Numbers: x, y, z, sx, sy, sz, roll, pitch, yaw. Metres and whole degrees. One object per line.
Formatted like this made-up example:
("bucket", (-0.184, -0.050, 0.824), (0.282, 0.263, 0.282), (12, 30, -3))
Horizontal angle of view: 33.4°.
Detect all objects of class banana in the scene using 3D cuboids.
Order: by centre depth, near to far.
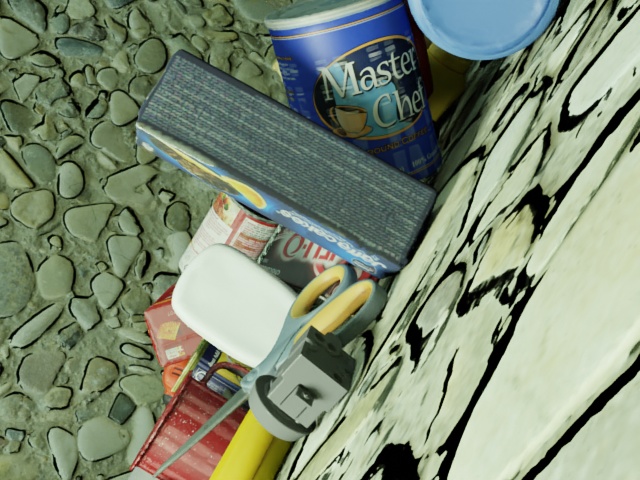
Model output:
("banana", (-0.049, 0.151, 0.720), (0.197, 0.037, 0.070), (-60, 4, -27))

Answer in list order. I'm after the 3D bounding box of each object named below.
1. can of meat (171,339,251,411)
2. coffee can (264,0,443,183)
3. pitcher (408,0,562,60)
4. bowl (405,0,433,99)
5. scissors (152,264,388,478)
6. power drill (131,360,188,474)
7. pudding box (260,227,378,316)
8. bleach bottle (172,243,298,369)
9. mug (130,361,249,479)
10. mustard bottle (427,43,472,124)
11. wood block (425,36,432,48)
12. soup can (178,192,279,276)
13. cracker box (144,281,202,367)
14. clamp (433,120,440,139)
("can of meat", (-0.082, 0.124, 1.031), (0.058, 0.084, 0.102), (-56, 4, 39))
("coffee can", (0.027, -0.109, 0.789), (0.103, 0.140, 0.103), (-14, 19, 5))
("pitcher", (0.128, -0.231, 0.820), (0.145, 0.149, 0.242), (-26, 19, 18))
("bowl", (0.061, -0.165, 0.909), (0.162, 0.055, 0.162), (-12, -90, -84))
("scissors", (-0.038, 0.083, 0.739), (0.202, 0.016, 0.096), (-36, 24, 16))
("power drill", (-0.166, 0.237, 1.204), (0.184, 0.057, 0.187), (71, -141, -63))
("pudding box", (0.009, 0.005, 0.827), (0.090, 0.039, 0.114), (-58, 29, -12))
("bleach bottle", (-0.059, 0.071, 0.893), (0.068, 0.102, 0.251), (-54, -5, -9))
("mug", (-0.088, 0.155, 0.862), (0.117, 0.081, 0.093), (-59, 3, -20))
("mustard bottle", (0.085, -0.118, 1.011), (0.192, 0.058, 0.096), (-56, 7, 24))
("wood block", (0.087, -0.213, 1.113), (0.205, 0.090, 0.091), (-34, -17, -53))
("soup can", (-0.087, 0.001, 1.044), (0.102, 0.068, 0.068), (-57, 4, 21))
("cracker box", (-0.098, 0.066, 1.199), (0.164, 0.072, 0.213), (-19, 5, 2))
("clamp", (0.048, -0.026, 0.894), (0.120, 0.039, 0.171), (-52, 14, 49))
